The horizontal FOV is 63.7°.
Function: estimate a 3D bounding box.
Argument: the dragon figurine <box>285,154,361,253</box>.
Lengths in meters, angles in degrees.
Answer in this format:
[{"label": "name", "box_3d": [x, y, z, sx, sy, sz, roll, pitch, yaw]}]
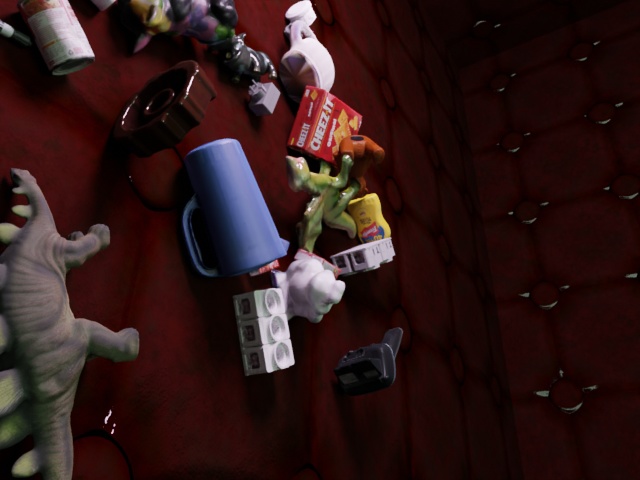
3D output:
[{"label": "dragon figurine", "box_3d": [0.004, -0.065, 1.286, 0.247, 0.123, 0.401, -55, 143, -31]}]

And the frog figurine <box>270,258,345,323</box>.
[{"label": "frog figurine", "box_3d": [-0.010, 0.103, 1.090, 0.121, 0.158, 0.140, 34, 48, -52]}]

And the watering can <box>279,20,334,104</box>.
[{"label": "watering can", "box_3d": [-0.008, -0.435, 1.441, 0.342, 0.103, 0.229, 64, 31, -23]}]
